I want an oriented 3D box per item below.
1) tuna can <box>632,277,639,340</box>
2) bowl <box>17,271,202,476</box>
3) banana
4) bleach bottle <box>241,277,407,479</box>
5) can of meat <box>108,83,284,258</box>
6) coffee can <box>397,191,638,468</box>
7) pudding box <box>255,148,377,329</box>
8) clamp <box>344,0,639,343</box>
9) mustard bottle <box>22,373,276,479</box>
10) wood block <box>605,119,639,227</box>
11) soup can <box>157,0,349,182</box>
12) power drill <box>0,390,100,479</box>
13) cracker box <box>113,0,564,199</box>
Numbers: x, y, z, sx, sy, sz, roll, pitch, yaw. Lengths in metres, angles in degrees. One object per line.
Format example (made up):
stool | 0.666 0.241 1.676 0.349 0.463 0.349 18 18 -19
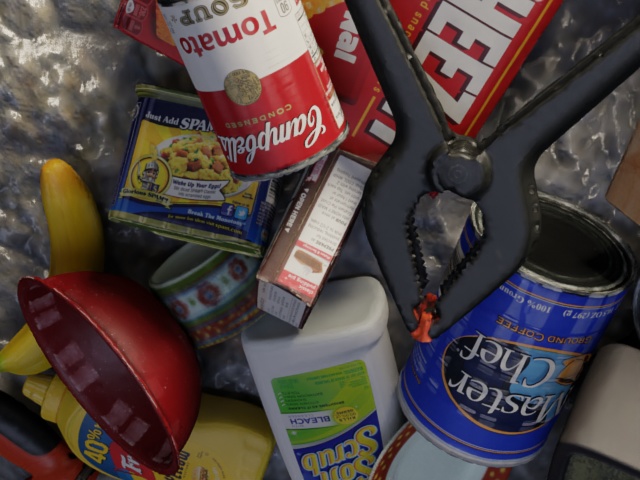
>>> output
tuna can | 0.222 0.039 0.595 0.086 0.033 0.086 -2 87 34
bowl | -0.128 0.076 0.705 0.162 0.055 0.162 37 149 26
banana | -0.186 0.030 0.748 0.037 0.069 0.198 49 125 37
bleach bottle | 0.026 0.149 0.760 0.103 0.068 0.251 -12 120 11
can of meat | -0.071 -0.041 0.652 0.102 0.057 0.084 13 84 7
coffee can | 0.117 0.054 0.653 0.103 0.102 0.140 20 123 3
pudding box | -0.004 0.001 0.632 0.039 0.113 0.090 24 79 4
clamp | 0.065 -0.047 0.552 0.164 0.036 0.210 21 115 7
mustard bottle | -0.131 0.141 0.799 0.191 0.058 0.096 21 122 3
wood block | 0.229 -0.085 0.507 0.090 0.090 0.206 43 142 29
soup can | -0.033 -0.090 0.543 0.069 0.068 0.102 -12 117 21
power drill | -0.280 0.158 0.850 0.185 0.057 0.187 -37 105 30
cracker box | 0.012 -0.143 0.583 0.213 0.072 0.164 28 124 -3
